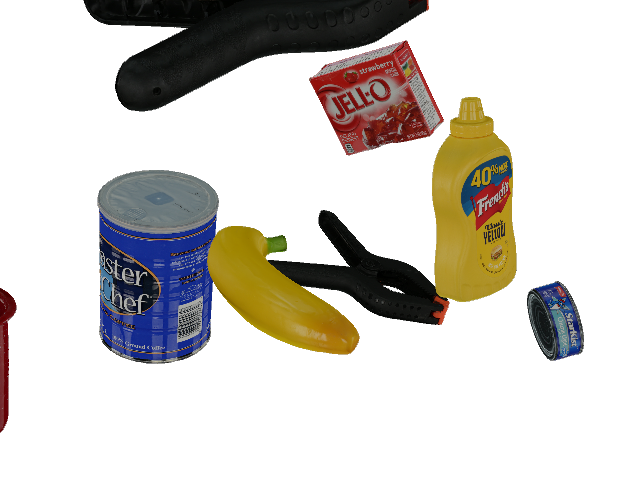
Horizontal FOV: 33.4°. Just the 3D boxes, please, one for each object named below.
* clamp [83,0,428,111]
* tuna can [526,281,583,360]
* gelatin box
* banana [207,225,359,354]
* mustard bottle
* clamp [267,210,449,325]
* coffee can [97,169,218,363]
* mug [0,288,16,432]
[{"bbox_3d":[-0.027,-0.104,0.503,0.171,0.039,0.120,-10,42,-4],"label":"clamp"},{"bbox_3d":[0.264,0.091,1.204,0.033,0.086,0.086,-15,1,-5],"label":"tuna can"},{"bbox_3d":[0.044,-0.112,0.854,0.089,0.073,0.030,-9,27,40],"label":"gelatin box"},{"bbox_3d":[-0.034,0.024,0.686,0.069,0.037,0.198,-5,21,-14],"label":"banana"},{"bbox_3d":[0.148,-0.043,1.033,0.096,0.192,0.058,-21,25,-38],"label":"mustard bottle"},{"bbox_3d":[0.044,0.043,1.220,0.210,0.036,0.164,29,36,21],"label":"clamp"},{"bbox_3d":[-0.144,0.022,0.944,0.103,0.140,0.103,5,30,-3],"label":"coffee can"},{"bbox_3d":[-0.238,0.079,0.634,0.093,0.081,0.117,19,24,36],"label":"mug"}]
